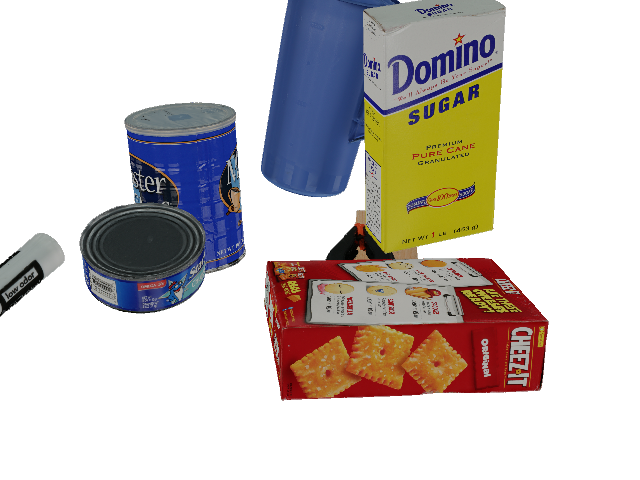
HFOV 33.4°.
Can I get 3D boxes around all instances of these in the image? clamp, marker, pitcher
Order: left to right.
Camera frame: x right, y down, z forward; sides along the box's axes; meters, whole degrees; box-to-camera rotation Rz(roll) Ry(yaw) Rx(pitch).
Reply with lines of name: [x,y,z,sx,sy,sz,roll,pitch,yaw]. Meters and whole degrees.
marker: [-0.162,0.038,0.479,0.020,0.020,0.121,0,35,39]
pitcher: [0.013,-0.174,1.246,0.145,0.243,0.149,8,23,-13]
clamp: [0.051,0.052,1.127,0.120,0.171,0.039,8,-40,8]

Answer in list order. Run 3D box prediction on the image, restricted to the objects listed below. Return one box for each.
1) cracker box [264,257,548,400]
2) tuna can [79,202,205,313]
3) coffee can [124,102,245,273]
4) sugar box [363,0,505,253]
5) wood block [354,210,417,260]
cracker box: [0.064,0.072,0.911,0.213,0.072,0.164,0,17,-7]
tuna can: [-0.122,0.012,0.742,0.086,0.034,0.086,2,38,-1]
coffee can: [-0.126,-0.050,1.007,0.103,0.140,0.103,-2,20,1]
sugar box: [0.080,-0.082,0.766,0.093,0.176,0.048,-13,35,-15]
wood block: [0.093,0.037,1.567,0.091,0.090,0.206,4,25,1]
